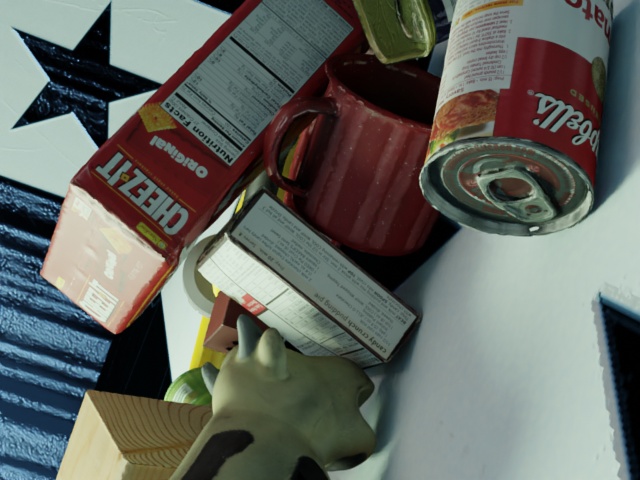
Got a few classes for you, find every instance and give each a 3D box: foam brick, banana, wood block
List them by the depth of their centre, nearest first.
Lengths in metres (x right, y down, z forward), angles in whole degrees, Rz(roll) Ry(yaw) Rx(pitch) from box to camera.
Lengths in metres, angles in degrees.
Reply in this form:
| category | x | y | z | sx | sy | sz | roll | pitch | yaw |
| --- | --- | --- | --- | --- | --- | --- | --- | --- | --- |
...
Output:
| category | x | y | z | sx | sy | sz | roll | pitch | yaw |
| --- | --- | --- | --- | --- | --- | --- | --- | --- | --- |
| wood block | -0.125 | 0.210 | 0.665 | 0.090 | 0.090 | 0.206 | 39 | 111 | 56 |
| foam brick | -0.060 | 0.065 | 0.895 | 0.078 | 0.053 | 0.051 | 133 | 154 | -64 |
| banana | -0.104 | 0.105 | 1.052 | 0.197 | 0.037 | 0.070 | -84 | 15 | -53 |

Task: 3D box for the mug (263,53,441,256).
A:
| category | x | y | z | sx | sy | sz | roll | pitch | yaw |
| --- | --- | --- | --- | --- | --- | --- | --- | --- | --- |
| mug | 0.024 | -0.045 | 0.573 | 0.093 | 0.117 | 0.082 | 54 | 132 | 47 |

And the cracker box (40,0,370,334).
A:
| category | x | y | z | sx | sy | sz | roll | pitch | yaw |
| --- | --- | --- | --- | --- | --- | --- | --- | --- | --- |
| cracker box | -0.064 | -0.056 | 0.638 | 0.213 | 0.072 | 0.164 | -52 | 3 | -26 |

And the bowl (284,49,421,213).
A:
| category | x | y | z | sx | sy | sz | roll | pitch | yaw |
| --- | --- | --- | --- | --- | --- | --- | --- | --- | --- |
| bowl | 0.029 | -0.069 | 0.709 | 0.162 | 0.055 | 0.162 | -161 | 90 | -78 |

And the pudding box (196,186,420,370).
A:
| category | x | y | z | sx | sy | sz | roll | pitch | yaw |
| --- | --- | --- | --- | --- | --- | --- | --- | --- | --- |
| pudding box | -0.010 | 0.027 | 0.595 | 0.039 | 0.113 | 0.090 | -55 | 7 | -21 |

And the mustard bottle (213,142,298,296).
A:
| category | x | y | z | sx | sy | sz | roll | pitch | yaw |
| --- | --- | --- | --- | --- | --- | --- | --- | --- | --- |
| mustard bottle | -0.044 | -0.039 | 0.968 | 0.096 | 0.058 | 0.191 | 136 | 151 | -61 |

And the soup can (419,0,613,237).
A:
| category | x | y | z | sx | sy | sz | roll | pitch | yaw |
| --- | --- | --- | --- | --- | --- | --- | --- | --- | --- |
| soup can | 0.083 | -0.061 | 0.440 | 0.069 | 0.068 | 0.102 | 131 | 156 | -59 |

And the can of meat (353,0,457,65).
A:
| category | x | y | z | sx | sy | sz | roll | pitch | yaw |
| --- | --- | --- | --- | --- | --- | --- | --- | --- | --- |
| can of meat | 0.069 | -0.132 | 0.541 | 0.102 | 0.084 | 0.057 | -154 | 42 | -77 |

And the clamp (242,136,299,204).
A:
| category | x | y | z | sx | sy | sz | roll | pitch | yaw |
| --- | --- | --- | --- | --- | --- | --- | --- | --- | --- |
| clamp | -0.035 | -0.086 | 0.839 | 0.210 | 0.036 | 0.164 | 121 | 155 | -59 |

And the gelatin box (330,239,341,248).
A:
| category | x | y | z | sx | sy | sz | roll | pitch | yaw |
| --- | --- | --- | --- | --- | --- | --- | --- | --- | --- |
| gelatin box | -0.005 | 0.001 | 0.810 | 0.073 | 0.030 | 0.089 | 153 | 135 | -74 |
